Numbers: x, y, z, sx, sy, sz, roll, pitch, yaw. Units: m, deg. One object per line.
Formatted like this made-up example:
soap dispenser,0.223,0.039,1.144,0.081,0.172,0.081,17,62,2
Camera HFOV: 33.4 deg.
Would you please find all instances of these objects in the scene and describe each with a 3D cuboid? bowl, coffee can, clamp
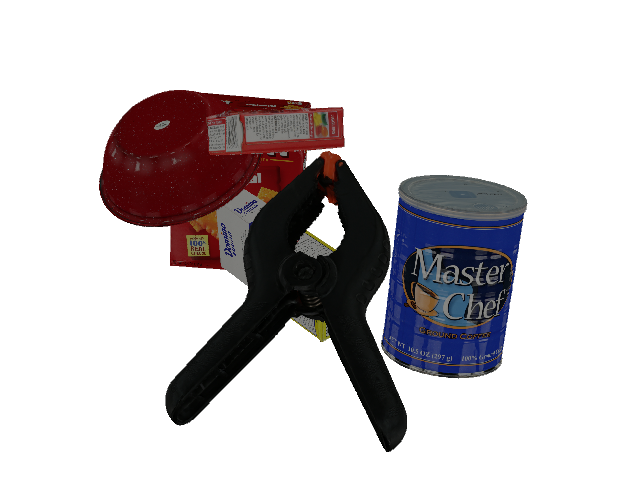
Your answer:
bowl,-0.137,-0.088,0.981,0.162,0.162,0.055,0,-41,18
coffee can,0.108,0.027,0.874,0.103,0.140,0.103,5,19,-2
clamp,0.003,0.032,0.557,0.120,0.171,0.039,16,-27,10

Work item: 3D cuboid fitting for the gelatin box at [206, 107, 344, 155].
gelatin box,-0.033,-0.075,0.735,0.073,0.030,0.089,-5,5,-20

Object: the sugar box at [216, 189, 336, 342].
sugar box,-0.041,0.023,1.119,0.048,0.093,0.176,-25,42,-29

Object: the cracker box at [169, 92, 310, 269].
cracker box,-0.102,-0.069,1.334,0.164,0.214,0.072,5,22,1
